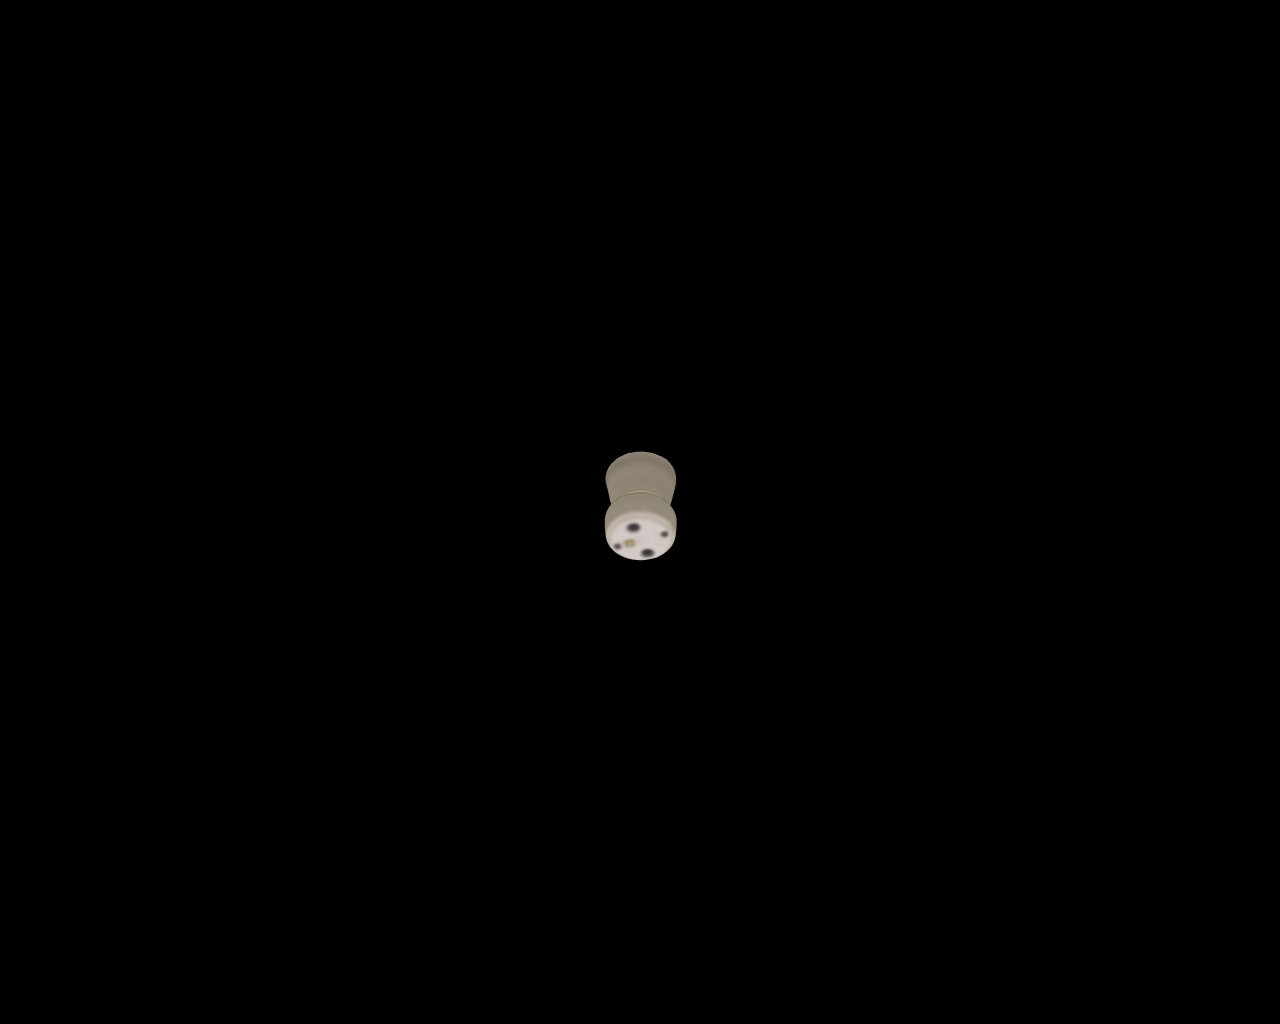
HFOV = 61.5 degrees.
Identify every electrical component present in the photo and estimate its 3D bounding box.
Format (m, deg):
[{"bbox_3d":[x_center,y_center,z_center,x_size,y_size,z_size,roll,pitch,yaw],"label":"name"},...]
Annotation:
[{"bbox_3d":[0.001,-0.003,0.650,0.045,0.055,0.044,0,-44,0],"label":"electrical component"}]
